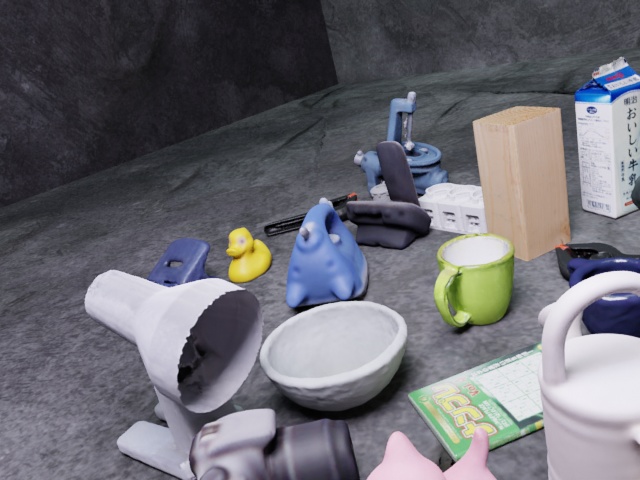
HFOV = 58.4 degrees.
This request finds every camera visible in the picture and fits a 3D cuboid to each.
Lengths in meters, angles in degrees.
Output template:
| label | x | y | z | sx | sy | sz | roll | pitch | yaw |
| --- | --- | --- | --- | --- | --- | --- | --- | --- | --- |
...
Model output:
| label | x | y | z | sx | sy | sz | roll | pitch | yaw |
| --- | --- | --- | --- | --- | --- | --- | --- | --- | --- |
| camera | -0.037 | 0.202 | 0.489 | 0.137 | 0.101 | 0.143 | -14 | 21 | 1 |

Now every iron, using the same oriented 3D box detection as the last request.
| label | x | y | z | sx | sy | sz | roll | pitch | yaw |
| --- | --- | --- | --- | --- | --- | --- | --- | --- | --- |
| iron | 0.008 | 0.003 | 0.911 | 0.118 | 0.142 | 0.258 | -9 | 21 | 12 |

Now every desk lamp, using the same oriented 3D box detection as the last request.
| label | x | y | z | sx | sy | sz | roll | pitch | yaw |
| --- | --- | --- | --- | --- | --- | --- | --- | --- | --- |
| desk lamp | -0.147 | 0.132 | 0.581 | 0.202 | 0.214 | 0.118 | 1 | 26 | 35 |

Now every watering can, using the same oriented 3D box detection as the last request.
| label | x | y | z | sx | sy | sz | roll | pitch | yaw |
| --- | --- | --- | --- | --- | --- | --- | --- | --- | --- |
| watering can | 0.213 | 0.109 | 0.434 | 0.101 | 0.194 | 0.172 | -21 | 22 | -16 |

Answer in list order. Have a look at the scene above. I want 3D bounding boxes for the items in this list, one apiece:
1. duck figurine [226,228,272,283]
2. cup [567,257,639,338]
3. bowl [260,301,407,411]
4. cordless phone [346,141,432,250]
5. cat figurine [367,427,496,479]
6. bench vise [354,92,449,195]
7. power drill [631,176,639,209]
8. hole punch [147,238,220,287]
| label | x | y | z | sx | sy | sz | roll | pitch | yaw |
| --- | --- | --- | --- | --- | --- | --- | --- | --- | --- |
| duck figurine | -0.135 | 0.018 | 1.043 | 0.077 | 0.086 | 0.105 | -4 | 23 | 26 |
| cup | 0.305 | 0.074 | 0.605 | 0.092 | 0.095 | 0.117 | -19 | 21 | -11 |
| bowl | 0.020 | 0.140 | 0.647 | 0.167 | 0.075 | 0.167 | -12 | 21 | 5 |
| cordless phone | 0.110 | -0.086 | 1.012 | 0.147 | 0.185 | 0.094 | 3 | 27 | 38 |
| cat figurine | 0.084 | 0.188 | 0.423 | 0.128 | 0.118 | 0.067 | -24 | 23 | -25 |
| bench vise | 0.156 | -0.193 | 1.207 | 0.207 | 0.220 | 0.122 | -6 | 23 | 21 |
| power drill | 0.376 | 0.020 | 0.537 | 0.075 | 0.209 | 0.229 | -13 | 21 | 3 |
| hole punch | -0.244 | 0.055 | 1.012 | 0.108 | 0.091 | 0.101 | 2 | 26 | 36 |
